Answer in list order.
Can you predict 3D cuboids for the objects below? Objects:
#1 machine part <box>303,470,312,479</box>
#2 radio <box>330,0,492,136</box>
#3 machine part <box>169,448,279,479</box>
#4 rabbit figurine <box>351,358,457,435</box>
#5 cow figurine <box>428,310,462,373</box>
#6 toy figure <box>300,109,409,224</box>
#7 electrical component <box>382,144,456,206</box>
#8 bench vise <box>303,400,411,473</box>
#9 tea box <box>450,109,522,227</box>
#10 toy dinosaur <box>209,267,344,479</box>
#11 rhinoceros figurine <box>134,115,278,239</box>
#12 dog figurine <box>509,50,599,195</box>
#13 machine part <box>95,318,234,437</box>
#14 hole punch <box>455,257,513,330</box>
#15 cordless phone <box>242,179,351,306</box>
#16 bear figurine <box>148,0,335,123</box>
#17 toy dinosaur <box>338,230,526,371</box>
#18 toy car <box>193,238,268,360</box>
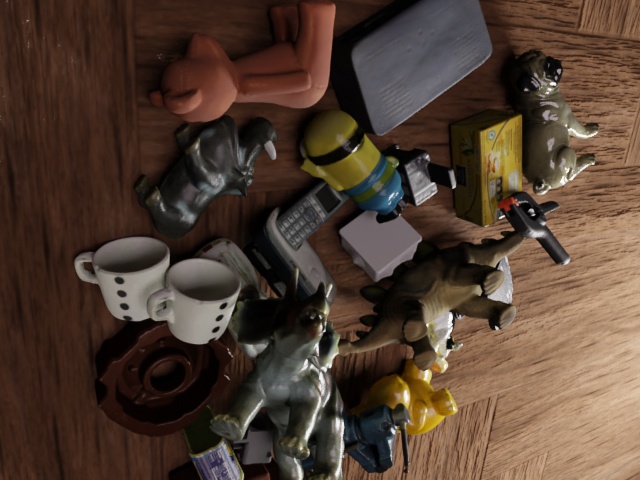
[{"bbox_3d":[-0.038,0.489,0.932,0.079,0.079,0.243,33,90,-36],"label":"machine part"},{"bbox_3d":[0.123,-0.256,0.738,0.229,0.073,0.131,-38,123,-15],"label":"radio"},{"bbox_3d":[-0.150,0.434,0.838,0.201,0.087,0.200,-15,116,-28],"label":"machine part"},{"bbox_3d":[0.130,0.277,0.929,0.162,0.122,0.173,-36,147,11],"label":"rabbit figurine"},{"bbox_3d":[0.208,0.156,0.961,0.098,0.068,0.167,-38,125,-21],"label":"cow figurine"},{"bbox_3d":[0.053,-0.101,0.731,0.180,0.089,0.082,42,45,-18],"label":"toy figure"},{"bbox_3d":[0.140,-0.092,0.785,0.048,0.119,0.074,-33,125,-17],"label":"electrical component"},{"bbox_3d":[0.012,0.263,0.821,0.240,0.224,0.129,59,30,-19],"label":"bench vise"},{"bbox_3d":[0.276,-0.119,0.888,0.098,0.068,0.169,-23,119,-25],"label":"tea box"},{"bbox_3d":[-0.021,0.206,0.686,0.404,0.131,0.192,75,27,-44],"label":"toy dinosaur"},{"bbox_3d":[-0.132,-0.081,0.649,0.190,0.073,0.112,-46,124,-8],"label":"rhinoceros figurine"},{"bbox_3d":[0.354,-0.190,0.878,0.190,0.121,0.172,39,58,-31],"label":"dog figurine"},{"bbox_3d":[-0.207,0.173,0.716,0.179,0.056,0.179,-13,116,-27],"label":"machine part"},{"bbox_3d":[0.293,0.086,0.981,0.116,0.092,0.142,-50,129,-32],"label":"hole punch"},{"bbox_3d":[-0.001,-0.002,0.752,0.184,0.089,0.146,-43,103,-28],"label":"cordless phone"},{"bbox_3d":[-0.091,-0.201,0.604,0.196,0.120,0.131,-7,109,-24],"label":"bear figurine"},{"bbox_3d":[0.197,0.063,0.832,0.471,0.199,0.104,-22,118,-23],"label":"toy dinosaur"},{"bbox_3d":[-0.108,0.086,0.741,0.073,0.056,0.201,-35,123,-16],"label":"toy car"}]
